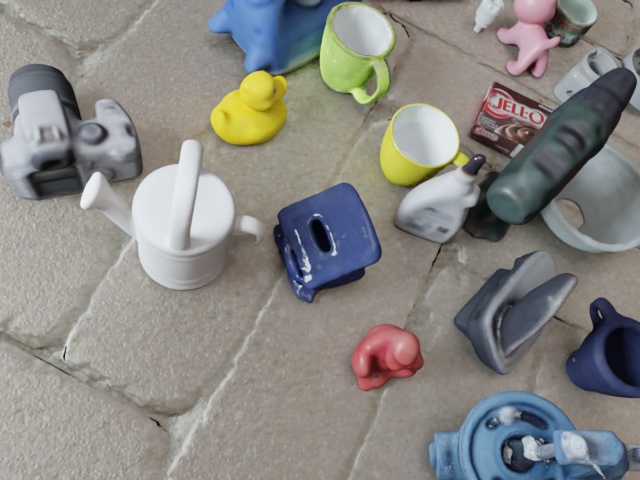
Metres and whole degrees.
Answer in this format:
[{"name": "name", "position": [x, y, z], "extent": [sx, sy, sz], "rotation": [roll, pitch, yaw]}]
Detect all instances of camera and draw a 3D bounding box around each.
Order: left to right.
[{"name": "camera", "position": [-0.283, -0.133, 0.635], "extent": [0.143, 0.100, 0.136], "rotation": [-15, 72, -19]}]

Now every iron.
[{"name": "iron", "position": [-0.017, -0.333, 0.765], "extent": [0.259, 0.141, 0.118], "rotation": [-37, 80, -25]}]

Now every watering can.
[{"name": "watering can", "position": [-0.143, -0.025, 0.572], "extent": [0.173, 0.194, 0.101], "rotation": [-10, 70, -18]}]

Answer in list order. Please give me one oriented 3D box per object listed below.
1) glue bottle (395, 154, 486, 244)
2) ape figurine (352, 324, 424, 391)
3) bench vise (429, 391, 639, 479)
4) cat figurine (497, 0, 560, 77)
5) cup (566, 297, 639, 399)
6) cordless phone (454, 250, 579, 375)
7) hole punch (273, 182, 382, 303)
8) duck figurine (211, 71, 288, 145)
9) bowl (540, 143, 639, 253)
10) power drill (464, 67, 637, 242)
[{"name": "glue bottle", "position": [0.150, -0.052, 0.669], "extent": [0.078, 0.173, 0.037], "rotation": [22, 64, -4]}, {"name": "ape figurine", "position": [0.079, 0.124, 0.622], "extent": [0.078, 0.092, 0.076], "rotation": [18, 64, -6]}, {"name": "bench vise", "position": [0.236, 0.197, 0.559], "extent": [0.208, 0.219, 0.121], "rotation": [-12, 70, -18]}, {"name": "cat figurine", "position": [0.326, -0.331, 0.863], "extent": [0.067, 0.117, 0.128], "rotation": [-5, 69, -16]}, {"name": "cup", "position": [0.333, 0.134, 0.679], "extent": [0.092, 0.095, 0.117], "rotation": [-12, 71, -18]}, {"name": "cordless phone", "position": [0.245, 0.065, 0.637], "extent": [0.094, 0.185, 0.148], "rotation": [41, 64, 6]}, {"name": "hole punch", "position": [0.006, 0.002, 0.656], "extent": [0.101, 0.091, 0.108], "rotation": [-16, 72, -20]}, {"name": "duck figurine", "position": [-0.084, -0.171, 0.710], "extent": [0.105, 0.086, 0.077], "rotation": [-27, 76, -23]}, {"name": "bowl", "position": [0.358, -0.049, 0.775], "extent": [0.167, 0.074, 0.167], "rotation": [5, 66, -12]}, {"name": "power drill", "position": [0.261, -0.088, 0.693], "extent": [0.075, 0.208, 0.230], "rotation": [42, 64, 6]}]
